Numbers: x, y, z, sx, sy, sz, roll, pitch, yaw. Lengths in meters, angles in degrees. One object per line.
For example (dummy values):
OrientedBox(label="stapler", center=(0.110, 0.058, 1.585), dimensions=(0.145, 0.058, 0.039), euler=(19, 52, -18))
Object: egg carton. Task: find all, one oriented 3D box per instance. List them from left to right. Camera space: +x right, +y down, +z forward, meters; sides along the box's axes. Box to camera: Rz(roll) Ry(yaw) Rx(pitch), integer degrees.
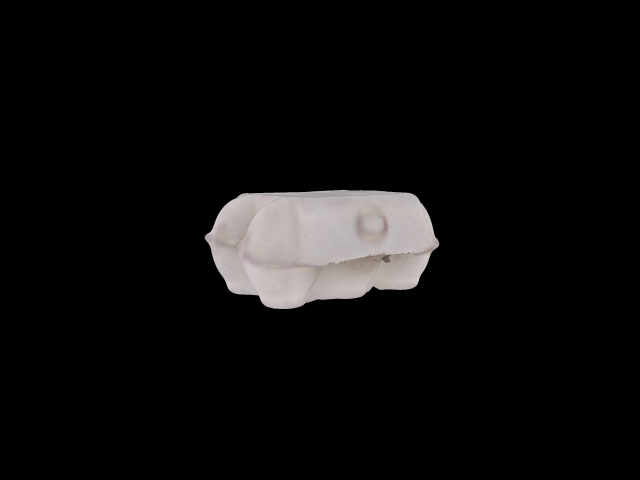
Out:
OrientedBox(label="egg carton", center=(0.004, 0.001, 0.400), dimensions=(0.151, 0.069, 0.107), euler=(-5, 9, -36))
